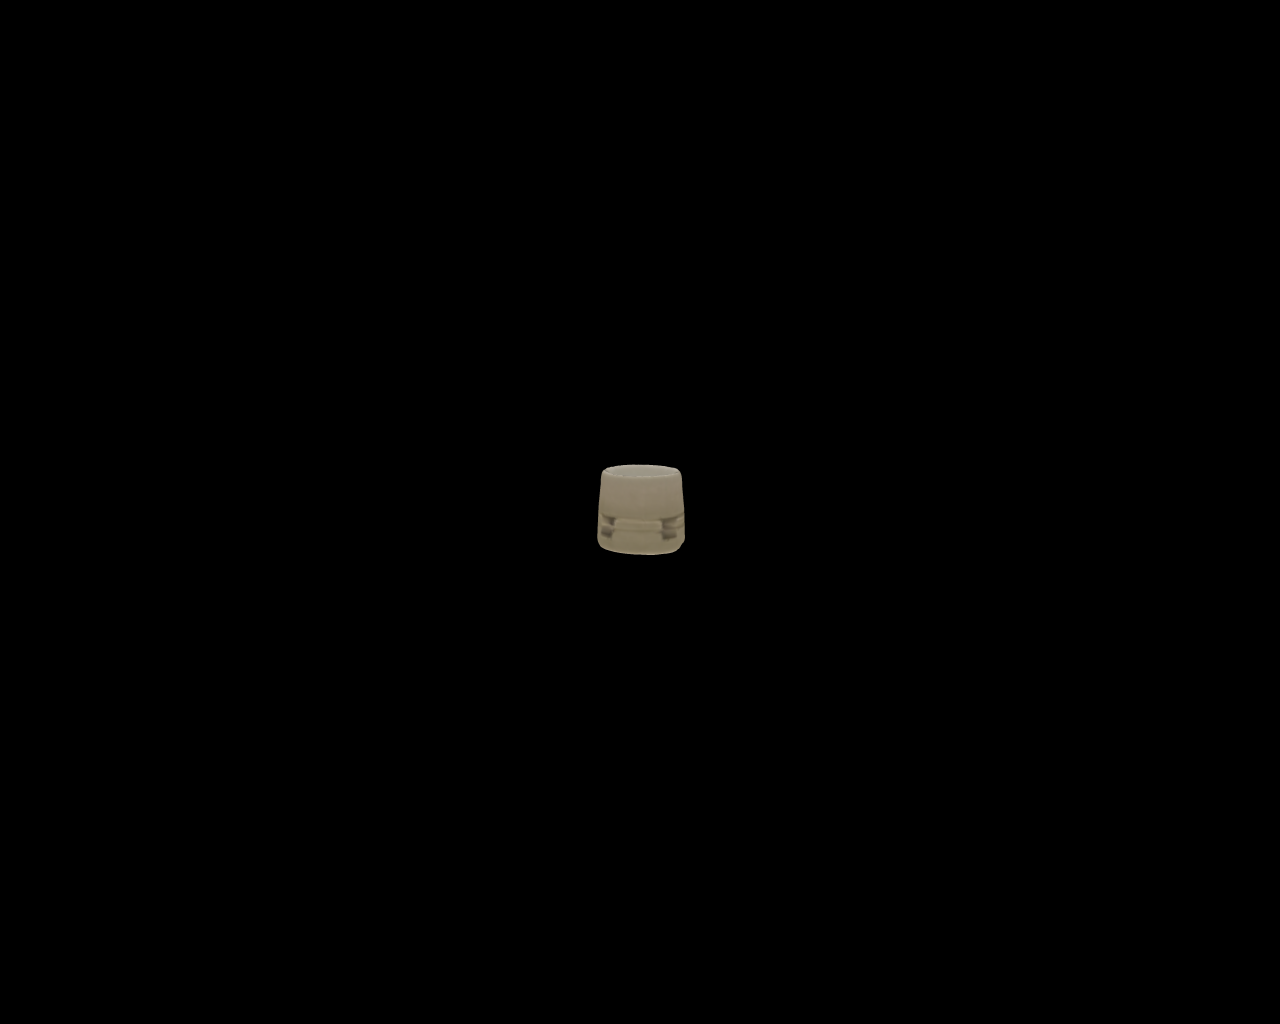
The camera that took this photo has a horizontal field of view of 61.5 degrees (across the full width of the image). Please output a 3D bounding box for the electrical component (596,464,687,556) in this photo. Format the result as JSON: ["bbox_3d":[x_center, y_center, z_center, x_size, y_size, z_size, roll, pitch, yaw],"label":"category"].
[{"bbox_3d":[0.001,-0.003,0.650,0.055,0.047,0.055,0,11,0],"label":"electrical component"}]
